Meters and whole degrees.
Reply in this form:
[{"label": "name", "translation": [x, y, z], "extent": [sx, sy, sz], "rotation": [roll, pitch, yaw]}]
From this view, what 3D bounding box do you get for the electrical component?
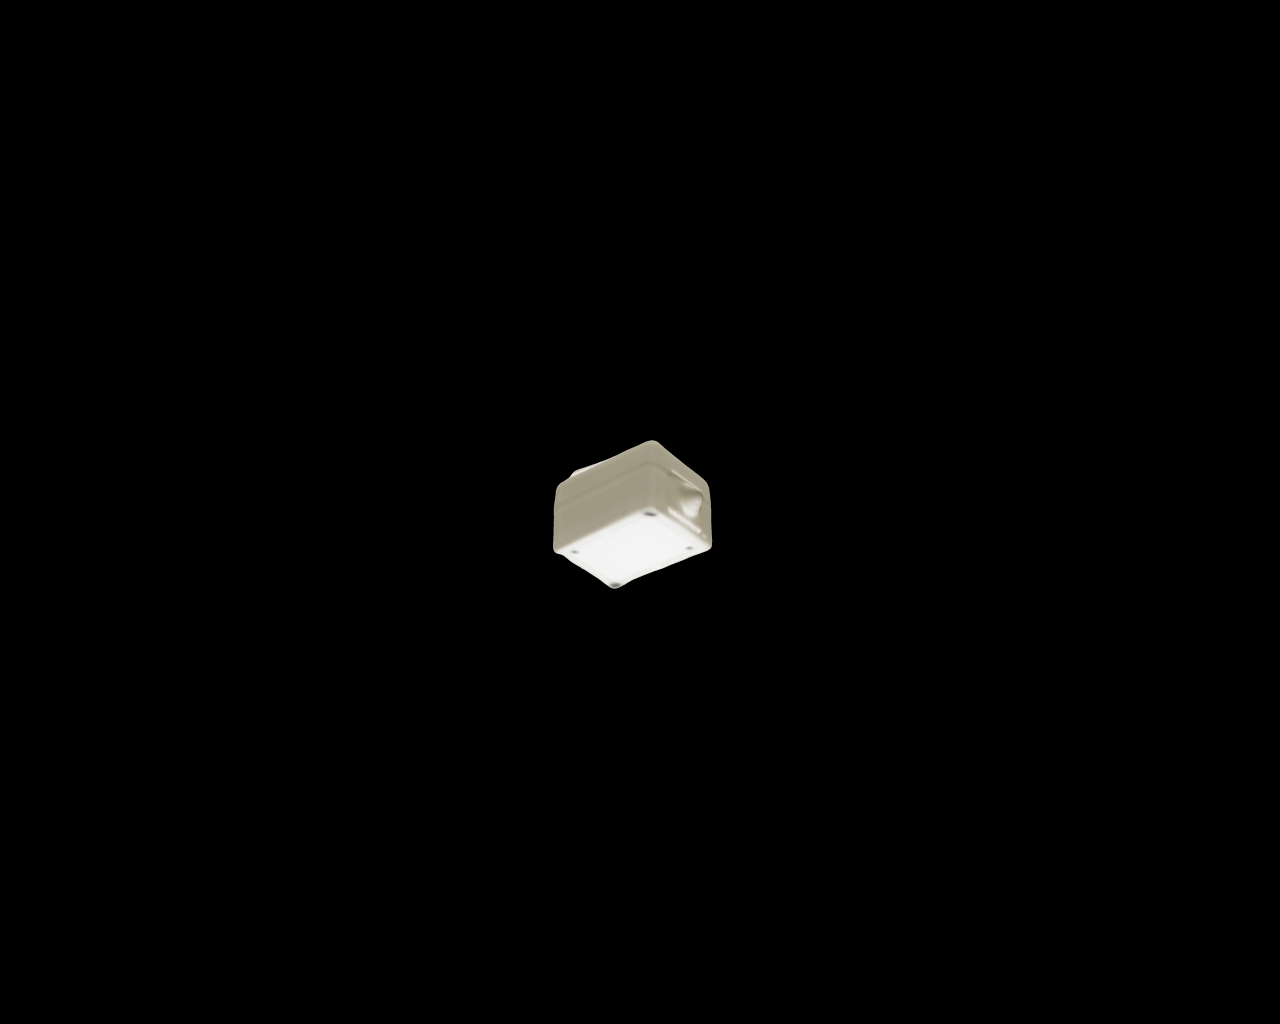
[{"label": "electrical component", "translation": [0.001, -0.003, 0.650], "extent": [0.096, 0.061, 0.061], "rotation": [-24, -41, 31]}]
